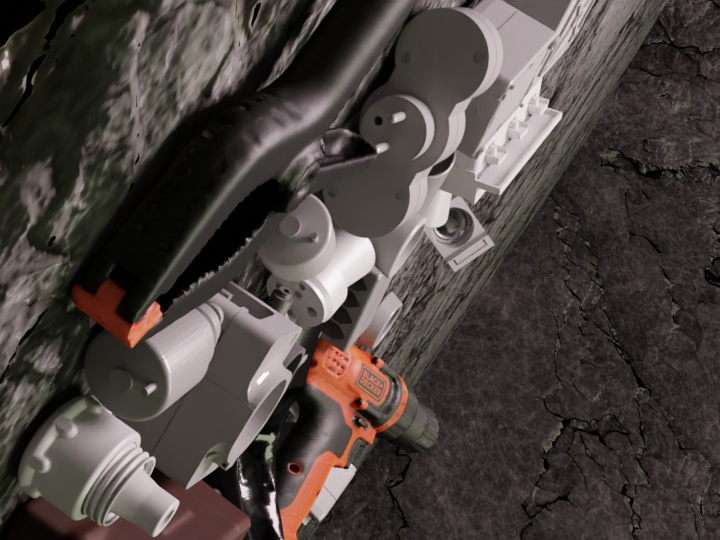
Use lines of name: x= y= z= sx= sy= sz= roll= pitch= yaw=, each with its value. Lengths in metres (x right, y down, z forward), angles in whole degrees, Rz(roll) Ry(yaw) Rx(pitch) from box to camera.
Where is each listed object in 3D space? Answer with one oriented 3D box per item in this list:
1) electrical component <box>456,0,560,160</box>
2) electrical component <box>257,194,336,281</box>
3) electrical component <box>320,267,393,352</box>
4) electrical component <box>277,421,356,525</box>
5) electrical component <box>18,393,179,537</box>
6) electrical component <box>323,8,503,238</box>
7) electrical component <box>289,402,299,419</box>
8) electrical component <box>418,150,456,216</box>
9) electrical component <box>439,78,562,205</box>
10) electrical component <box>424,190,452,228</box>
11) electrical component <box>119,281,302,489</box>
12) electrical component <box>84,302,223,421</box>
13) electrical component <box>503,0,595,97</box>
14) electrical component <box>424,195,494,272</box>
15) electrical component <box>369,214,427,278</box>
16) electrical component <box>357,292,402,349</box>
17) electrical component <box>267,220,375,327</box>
electrical component: x=0.076 y=-0.126 z=0.672 sx=0.096 sy=0.061 sz=0.061 roll=-48 pitch=168 yaw=-44
electrical component: x=-0.032 y=-0.014 z=0.551 sx=0.040 sy=0.040 sz=0.078 roll=-55 pitch=171 yaw=-9
electrical component: x=0.000 y=0.000 z=0.754 sx=0.075 sy=0.047 sz=0.083 roll=-47 pitch=167 yaw=-44
electrical component: x=-0.064 y=0.164 z=0.873 sx=0.096 sy=0.061 sz=0.061 roll=-8 pitch=-144 yaw=51
electrical component: x=-0.104 y=0.084 z=0.439 sx=0.048 sy=0.062 sz=0.048 roll=-55 pitch=171 yaw=-13
electrical component: x=0.024 y=-0.078 z=0.588 sx=0.138 sy=0.052 sz=0.074 roll=-60 pitch=170 yaw=22
electrical component: x=-0.024 y=0.087 z=0.953 sx=0.077 sy=0.043 sz=0.079 roll=-44 pitch=165 yaw=-55
electrical component: x=0.037 y=-0.074 z=0.709 sx=0.079 sy=0.043 sz=0.077 roll=-65 pitch=-179 yaw=-28
electrical component: x=0.092 y=-0.110 z=0.789 sx=0.121 sy=0.079 sz=0.063 roll=-48 pitch=152 yaw=-44
electrical component: x=0.058 y=-0.071 z=0.844 sx=0.044 sy=0.044 sz=0.065 roll=-46 pitch=162 yaw=-50
electrical component: x=-0.073 y=0.058 z=0.539 sx=0.089 sy=0.056 sz=0.050 roll=-58 pitch=171 yaw=10
electrical component: x=-0.081 y=0.032 z=0.450 sx=0.040 sy=0.040 sz=0.078 roll=-61 pitch=170 yaw=27
electrical component: x=0.128 y=-0.189 z=0.747 sx=0.108 sy=0.056 sz=0.108 roll=-48 pitch=168 yaw=-44
electrical component: x=0.073 y=-0.045 z=0.916 sx=0.042 sy=0.081 sz=0.063 roll=-35 pitch=-157 yaw=5
electrical component: x=0.007 y=-0.028 z=0.670 sx=0.045 sy=0.055 sz=0.045 roll=-55 pitch=171 yaw=-13
electrical component: x=-0.002 y=0.028 z=0.823 sx=0.048 sy=0.055 sz=0.066 roll=-59 pitch=171 yaw=13
electrical component: x=-0.023 y=0.001 z=0.639 sx=0.055 sy=0.045 sz=0.045 roll=-49 pitch=169 yaw=-38
